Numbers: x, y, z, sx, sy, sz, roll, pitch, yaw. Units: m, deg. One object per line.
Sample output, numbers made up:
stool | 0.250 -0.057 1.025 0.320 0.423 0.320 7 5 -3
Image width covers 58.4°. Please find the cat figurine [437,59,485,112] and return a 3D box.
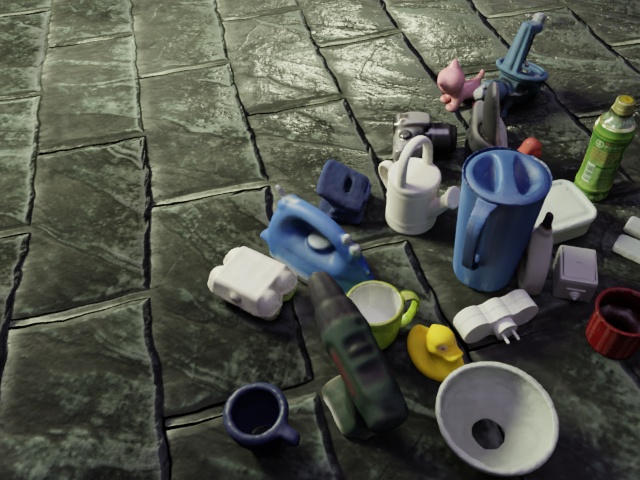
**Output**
cat figurine | 0.328 -0.368 1.345 0.128 0.118 0.067 -11 48 -6

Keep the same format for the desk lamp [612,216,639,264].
desk lamp | 0.635 -0.030 0.957 0.202 0.214 0.118 28 56 26

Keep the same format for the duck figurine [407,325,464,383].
duck figurine | 0.183 0.164 0.897 0.078 0.086 0.104 -31 53 -22

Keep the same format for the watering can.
watering can | 0.182 -0.107 1.068 0.172 0.194 0.101 16 51 17

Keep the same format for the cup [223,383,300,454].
cup | -0.074 0.269 0.812 0.117 0.095 0.092 24 54 23

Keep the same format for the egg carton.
egg carton | -0.119 0.076 1.006 0.150 0.069 0.107 22 53 22

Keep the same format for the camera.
camera | 0.224 -0.214 1.224 0.136 0.101 0.143 1 48 4

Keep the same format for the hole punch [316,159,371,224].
hole punch | 0.049 -0.099 1.138 0.101 0.091 0.109 8 49 11

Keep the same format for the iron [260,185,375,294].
iron | 0.009 0.004 1.015 0.257 0.141 0.119 33 58 28

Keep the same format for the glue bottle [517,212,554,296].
glue bottle | 0.365 0.015 0.961 0.037 0.173 0.078 1 48 5

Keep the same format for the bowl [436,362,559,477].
bowl | 0.245 0.262 0.812 0.167 0.075 0.167 -2 48 2

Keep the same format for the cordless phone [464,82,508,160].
cordless phone | 0.361 -0.265 1.205 0.094 0.185 0.147 4 49 8

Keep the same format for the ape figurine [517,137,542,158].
ape figurine | 0.428 -0.169 1.177 0.076 0.092 0.078 15 51 16

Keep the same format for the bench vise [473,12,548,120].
bench vise | 0.440 -0.380 1.280 0.121 0.220 0.208 27 55 25

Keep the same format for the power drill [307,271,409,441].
power drill | 0.044 0.182 0.807 0.076 0.209 0.229 -22 50 -15
